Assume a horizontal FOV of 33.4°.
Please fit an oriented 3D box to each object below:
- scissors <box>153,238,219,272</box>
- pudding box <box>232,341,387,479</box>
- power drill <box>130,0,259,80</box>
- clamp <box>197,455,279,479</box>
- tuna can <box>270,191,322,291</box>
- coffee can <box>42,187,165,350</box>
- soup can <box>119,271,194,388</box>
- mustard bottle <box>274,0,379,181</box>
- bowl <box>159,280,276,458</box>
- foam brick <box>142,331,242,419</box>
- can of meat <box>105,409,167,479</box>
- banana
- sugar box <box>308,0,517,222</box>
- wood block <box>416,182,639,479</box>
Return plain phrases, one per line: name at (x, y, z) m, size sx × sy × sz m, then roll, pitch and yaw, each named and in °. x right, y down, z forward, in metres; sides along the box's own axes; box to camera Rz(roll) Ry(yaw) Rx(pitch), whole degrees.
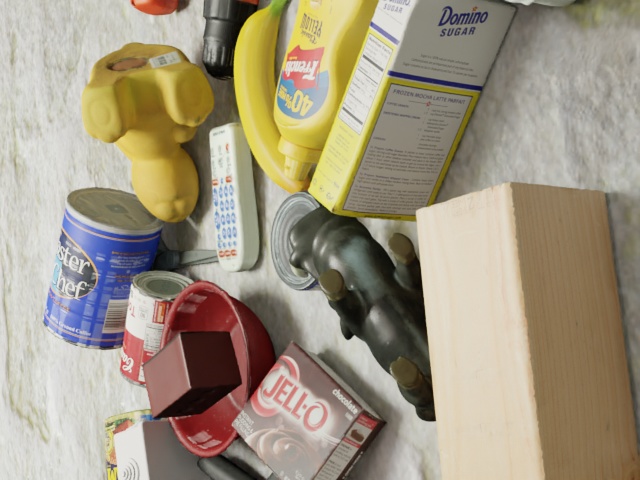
scissors at (-0.157, 0.038, 1.121) m, size 0.202 × 0.016 × 0.096 m, roll 20°, pitch 106°, yaw 52°
pudding box at (-0.011, 0.149, 0.875) m, size 0.090 × 0.039 × 0.114 m, roll -55°, pitch 45°, yaw 3°
power drill at (-0.120, -0.257, 1.057) m, size 0.188 × 0.057 × 0.184 m, roll 19°, pitch 101°, yaw 50°
clamp at (-0.039, 0.260, 0.932) m, size 0.210 × 0.036 × 0.164 m, roll -21°, pitch 71°, yaw 48°
tuna can at (-0.006, 0.001, 0.905) m, size 0.086 × 0.033 × 0.086 m, roll -4°, pitch 85°, yaw 53°
coffee can at (-0.226, 0.029, 1.114) m, size 0.103 × 0.102 × 0.140 m, roll 41°, pitch 121°, yaw 47°
soup can at (-0.162, 0.090, 1.074) m, size 0.069 × 0.068 × 0.102 m, roll 36°, pitch 121°, yaw 48°
mustard bottle at (0.004, -0.140, 0.880) m, size 0.096 × 0.058 × 0.192 m, roll 40°, pitch 120°, yaw 50°
bowl at (-0.088, 0.118, 0.990) m, size 0.162 × 0.055 × 0.162 m, roll -5°, pitch 84°, yaw 53°
foam brick at (-0.112, 0.118, 0.933) m, size 0.078 × 0.052 × 0.051 m, roll -41°, pitch 57°, yaw 46°
can of meat at (-0.185, 0.223, 1.116) m, size 0.102 × 0.057 × 0.084 m, roll -21°, pitch 68°, yaw 50°
banana at (-0.047, -0.127, 0.965) m, size 0.070 × 0.037 × 0.198 m, roll -24°, pitch 69°, yaw 51°
sugar box at (0.064, -0.100, 0.768) m, size 0.048 × 0.093 × 0.176 m, roll 43°, pitch 121°, yaw 46°
wood block at (0.130, 0.075, 0.671) m, size 0.090 × 0.090 × 0.206 m, roll -18°, pitch 74°, yaw 52°
